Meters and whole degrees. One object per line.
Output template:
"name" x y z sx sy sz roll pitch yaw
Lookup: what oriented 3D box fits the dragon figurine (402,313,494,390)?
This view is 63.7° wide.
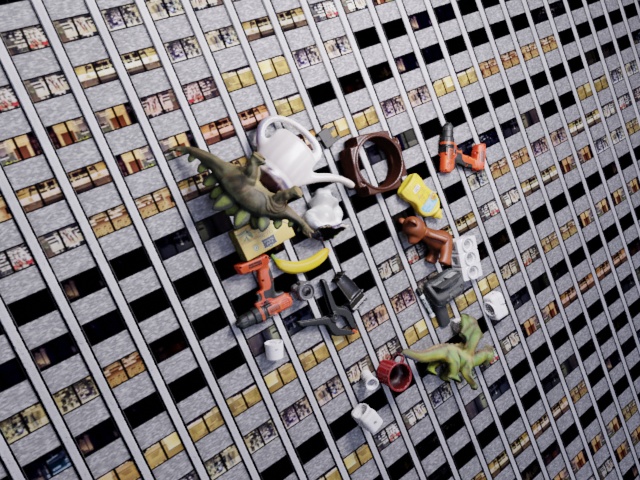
"dragon figurine" 0.469 0.369 1.788 0.406 0.122 0.246 33 71 -27

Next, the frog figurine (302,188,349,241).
"frog figurine" 0.005 -0.081 1.611 0.138 0.120 0.162 -14 58 -18

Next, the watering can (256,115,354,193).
"watering can" -0.068 -0.219 1.555 0.346 0.103 0.227 42 71 -10
